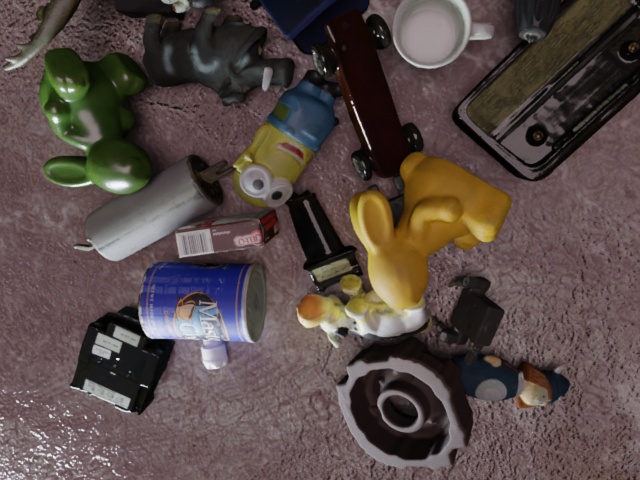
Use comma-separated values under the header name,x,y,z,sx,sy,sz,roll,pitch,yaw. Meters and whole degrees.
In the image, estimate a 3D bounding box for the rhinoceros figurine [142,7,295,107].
name,x,y,z,sx,sy,sz,roll,pitch,yaw
rhinoceros figurine,-0.126,-0.222,0.659,0.190,0.073,0.112,5,101,7

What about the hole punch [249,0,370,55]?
name,x,y,z,sx,sy,sz,roll,pitch,yaw
hole punch,-0.016,-0.295,0.624,0.142,0.092,0.115,-37,91,17

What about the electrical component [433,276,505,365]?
name,x,y,z,sx,sy,sz,roll,pitch,yaw
electrical component,0.188,0.096,0.687,0.045,0.078,0.102,15,110,-20

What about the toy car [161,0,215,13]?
name,x,y,z,sx,sy,sz,roll,pitch,yaw
toy car,-0.109,-0.340,0.604,0.202,0.073,0.056,-46,59,-8

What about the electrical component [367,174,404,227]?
name,x,y,z,sx,sy,sz,roll,pitch,yaw
electrical component,0.099,-0.033,0.693,0.063,0.021,0.094,-21,95,10

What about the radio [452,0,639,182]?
name,x,y,z,sx,sy,sz,roll,pitch,yaw
radio,0.277,-0.181,0.612,0.131,0.073,0.229,45,104,-2

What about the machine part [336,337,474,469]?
name,x,y,z,sx,sy,sz,roll,pitch,yaw
machine part,0.110,0.213,0.700,0.180,0.056,0.179,10,113,26

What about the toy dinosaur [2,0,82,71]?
name,x,y,z,sx,sy,sz,roll,pitch,yaw
toy dinosaur,-0.251,-0.411,0.607,0.199,0.105,0.471,14,87,21

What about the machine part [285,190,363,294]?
name,x,y,z,sx,sy,sz,roll,pitch,yaw
machine part,-0.001,-0.002,0.706,0.084,0.039,0.138,-25,99,20

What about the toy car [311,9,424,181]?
name,x,y,z,sx,sy,sz,roll,pitch,yaw
toy car,0.056,-0.163,0.626,0.089,0.053,0.201,-30,120,-5

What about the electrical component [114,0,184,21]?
name,x,y,z,sx,sy,sz,roll,pitch,yaw
electrical component,-0.232,-0.315,0.668,0.119,0.048,0.074,2,101,8

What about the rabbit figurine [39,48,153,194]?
name,x,y,z,sx,sy,sz,roll,pitch,yaw
rabbit figurine,-0.280,-0.125,0.665,0.159,0.121,0.170,-34,80,30

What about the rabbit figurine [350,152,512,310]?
name,x,y,z,sx,sy,sz,roll,pitch,yaw
rabbit figurine,0.111,-0.007,0.617,0.162,0.122,0.173,31,89,-8

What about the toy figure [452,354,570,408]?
name,x,y,z,sx,sy,sz,roll,pitch,yaw
toy figure,0.248,0.186,0.701,0.155,0.064,0.058,9,58,6

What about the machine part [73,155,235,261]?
name,x,y,z,sx,sy,sz,roll,pitch,yaw
machine part,-0.217,-0.041,0.707,0.243,0.079,0.079,-28,96,12

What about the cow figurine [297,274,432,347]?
name,x,y,z,sx,sy,sz,roll,pitch,yaw
cow figurine,0.059,0.096,0.700,0.167,0.068,0.098,-10,135,11

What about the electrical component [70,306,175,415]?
name,x,y,z,sx,sy,sz,roll,pitch,yaw
electrical component,-0.278,0.166,0.767,0.115,0.058,0.134,24,103,0

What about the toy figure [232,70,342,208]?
name,x,y,z,sx,sy,sz,roll,pitch,yaw
toy figure,-0.039,-0.120,0.666,0.082,0.089,0.180,31,95,-2

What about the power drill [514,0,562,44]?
name,x,y,z,sx,sy,sz,roll,pitch,yaw
power drill,0.175,-0.340,0.570,0.207,0.086,0.232,19,86,13
